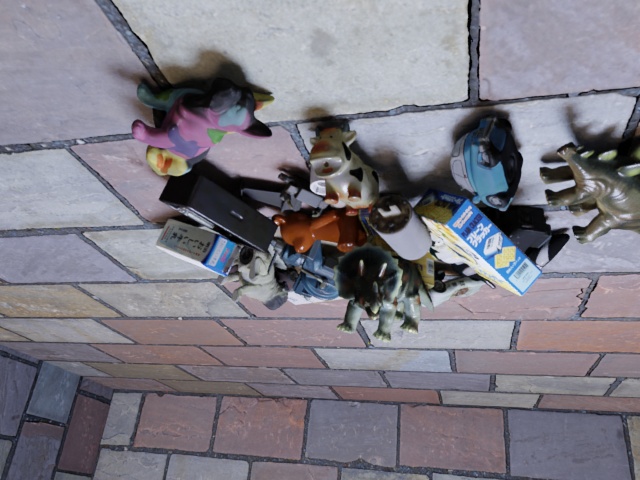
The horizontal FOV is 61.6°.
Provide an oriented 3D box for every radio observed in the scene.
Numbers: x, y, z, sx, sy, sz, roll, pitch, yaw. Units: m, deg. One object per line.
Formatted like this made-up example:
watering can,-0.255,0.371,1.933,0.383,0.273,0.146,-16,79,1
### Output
radio,-0.207,-0.057,1.102,0.131,0.073,0.229,14,164,44

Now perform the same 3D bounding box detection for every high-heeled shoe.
high-heeled shoe,0.413,0.018,1.202,0.145,0.086,0.248,43,125,-5

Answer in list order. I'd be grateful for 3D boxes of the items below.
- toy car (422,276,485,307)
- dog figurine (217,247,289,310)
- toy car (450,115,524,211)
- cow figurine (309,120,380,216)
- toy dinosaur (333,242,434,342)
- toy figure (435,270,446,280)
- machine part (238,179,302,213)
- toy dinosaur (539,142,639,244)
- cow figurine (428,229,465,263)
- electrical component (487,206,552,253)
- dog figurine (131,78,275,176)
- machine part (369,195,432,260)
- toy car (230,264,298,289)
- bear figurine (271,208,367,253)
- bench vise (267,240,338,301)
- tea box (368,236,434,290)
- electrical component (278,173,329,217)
toy car,0.330,0.121,1.336,0.202,0.056,0.073,-14,154,-24
dog figurine,-0.134,0.085,1.346,0.190,0.121,0.172,16,120,-48
toy car,0.268,-0.125,0.888,0.103,0.109,0.161,6,149,38
cow figurine,0.045,-0.123,0.938,0.086,0.127,0.194,-8,164,27
toy dinosaur,0.151,0.098,1.119,0.131,0.192,0.404,17,-167,31
toy figure,0.244,0.095,1.371,0.154,0.057,0.064,6,-168,-4
machine part,-0.100,-0.091,1.098,0.139,0.039,0.084,12,157,-14
toy dinosaur,0.537,-0.069,0.942,0.199,0.105,0.471,-23,146,38
cow figurine,0.261,-0.003,1.167,0.098,0.068,0.167,-7,150,36
electrical component,0.403,-0.019,1.112,0.134,0.058,0.114,7,155,-2
dog figurine,-0.179,-0.181,0.867,0.219,0.108,0.191,0,152,6
machine part,0.153,-0.020,0.996,0.079,0.079,0.243,-6,161,22
toy car,-0.151,0.092,1.447,0.202,0.053,0.089,19,145,-33
bear figurine,-0.002,-0.007,1.147,0.196,0.132,0.120,-9,148,15
bench vise,-0.026,0.087,1.345,0.224,0.129,0.240,14,148,-9
tea box,0.181,0.056,1.261,0.169,0.098,0.068,19,150,-20
electrical component,-0.033,-0.085,1.041,0.102,0.078,0.045,20,113,-35
